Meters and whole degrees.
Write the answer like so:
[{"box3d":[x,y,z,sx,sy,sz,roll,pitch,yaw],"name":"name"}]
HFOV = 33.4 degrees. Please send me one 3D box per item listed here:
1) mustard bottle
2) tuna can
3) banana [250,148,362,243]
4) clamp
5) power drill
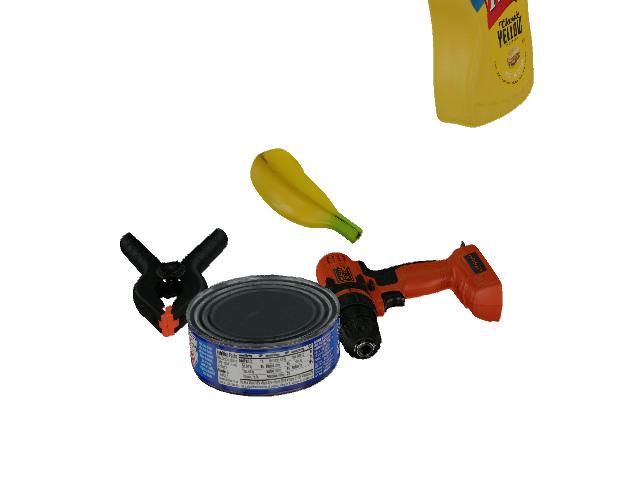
[{"box3d":[0.113,-0.185,0.765,0.058,0.191,0.096,18,40,38],"name":"mustard bottle"},{"box3d":[-0.031,0.052,0.597,0.086,0.034,0.086,-2,23,1],"name":"tuna can"},{"box3d":[-0.025,-0.041,0.828,0.069,0.037,0.198,42,4,-21],"name":"banana"},{"box3d":[-0.151,0.038,1.155,0.120,0.039,0.171,-13,38,-7],"name":"clamp"},{"box3d":[0.096,0.061,1.149,0.187,0.057,0.184,-5,29,-9],"name":"power drill"}]
